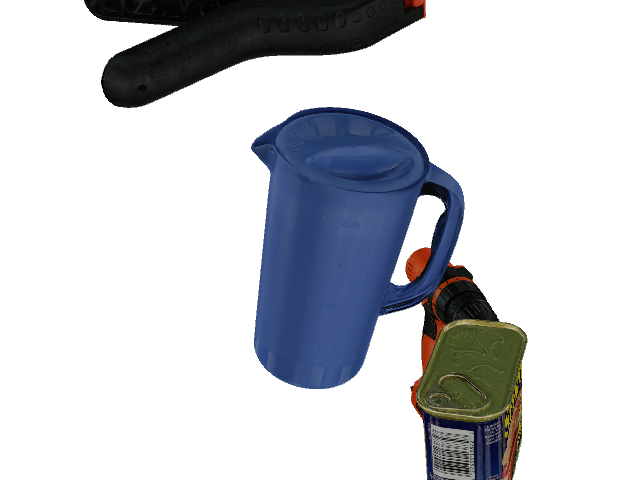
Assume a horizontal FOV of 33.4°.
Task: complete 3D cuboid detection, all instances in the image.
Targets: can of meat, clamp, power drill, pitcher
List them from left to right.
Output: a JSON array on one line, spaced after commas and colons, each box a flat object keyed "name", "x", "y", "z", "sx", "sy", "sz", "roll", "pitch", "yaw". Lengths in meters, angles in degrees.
[{"name": "clamp", "x": -0.030, "y": -0.103, "z": 0.503, "sx": 0.171, "sy": 0.039, "sz": 0.120, "roll": -8, "pitch": 42, "yaw": -2}, {"name": "pitcher", "x": 0.018, "y": 0.016, "z": 0.954, "sx": 0.144, "sy": 0.243, "sz": 0.149, "roll": -18, "pitch": 45, "yaw": -34}, {"name": "power drill", "x": 0.141, "y": 0.119, "z": 1.140, "sx": 0.057, "sy": 0.188, "sz": 0.184, "roll": -7, "pitch": 24, "yaw": -12}, {"name": "can of meat", "x": 0.099, "y": 0.113, "z": 0.683, "sx": 0.057, "sy": 0.084, "sz": 0.102, "roll": 4, "pitch": 30, "yaw": 18}]
